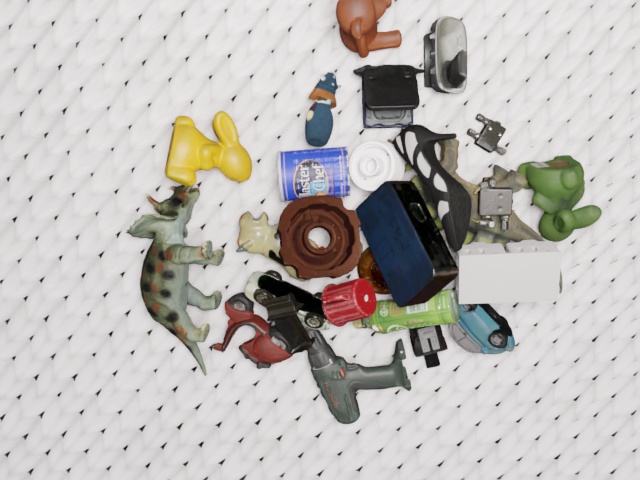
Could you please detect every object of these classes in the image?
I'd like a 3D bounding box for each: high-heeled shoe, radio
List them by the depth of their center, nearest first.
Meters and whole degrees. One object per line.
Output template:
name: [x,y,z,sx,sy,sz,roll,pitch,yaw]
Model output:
high-heeled shoe: [0.206,-0.101,1.034,0.145,0.086,0.248,-2,92,45]
radio: [0.164,0.002,1.043,0.073,0.131,0.230,-6,61,-36]

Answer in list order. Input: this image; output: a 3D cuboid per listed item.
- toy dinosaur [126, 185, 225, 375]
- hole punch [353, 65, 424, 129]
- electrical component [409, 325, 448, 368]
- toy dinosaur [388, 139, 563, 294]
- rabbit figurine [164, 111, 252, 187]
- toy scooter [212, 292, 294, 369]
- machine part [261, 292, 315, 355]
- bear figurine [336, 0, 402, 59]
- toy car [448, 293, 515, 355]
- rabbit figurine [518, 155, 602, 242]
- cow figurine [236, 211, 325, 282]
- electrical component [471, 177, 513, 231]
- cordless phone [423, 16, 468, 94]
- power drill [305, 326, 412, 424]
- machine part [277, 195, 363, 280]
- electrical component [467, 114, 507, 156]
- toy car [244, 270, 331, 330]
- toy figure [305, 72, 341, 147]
toy dinosaur: [-0.307,0.087,1.113,0.192,0.131,0.404,10,101,11]
hole punch: [0.140,-0.289,1.091,0.142,0.092,0.116,-2,67,3]
electrical component: [0.233,0.224,1.160,0.075,0.048,0.119,-11,95,2]
toy dinosaur: [0.326,-0.065,1.103,0.472,0.105,0.198,31,103,5]
rabbit figurine: [-0.219,-0.177,1.095,0.173,0.122,0.162,15,87,-16]
toy scooter: [-0.150,0.211,1.144,0.184,0.075,0.135,42,96,-2]
machine part: [-0.058,0.168,1.086,0.084,0.039,0.138,-17,114,19]
bear figurine: [0.092,-0.422,1.010,0.132,0.196,0.120,-18,93,1]
toy car: [0.326,0.183,1.130,0.161,0.109,0.103,44,112,4]
rabbit figurine: [0.492,-0.072,1.088,0.121,0.159,0.170,-14,112,-8]
cow figurine: [-0.088,0.011,1.119,0.195,0.085,0.127,40,89,-6]
electrical component: [0.329,-0.069,1.026,0.078,0.045,0.102,6,105,9]
cordless phone: [0.252,-0.360,1.024,0.089,0.184,0.146,-1,97,4]
power drill: [0.085,0.270,1.149,0.207,0.086,0.231,-14,98,-2]
machine part: [-0.002,-0.003,1.061,0.179,0.056,0.179,2,81,-11]
electrical component: [0.356,-0.218,1.121,0.094,0.021,0.063,32,95,-3]
toy car: [-0.059,0.127,1.132,0.202,0.073,0.056,25,135,-3]
toy figure: [0.003,-0.267,1.088,0.058,0.064,0.154,4,75,19]
